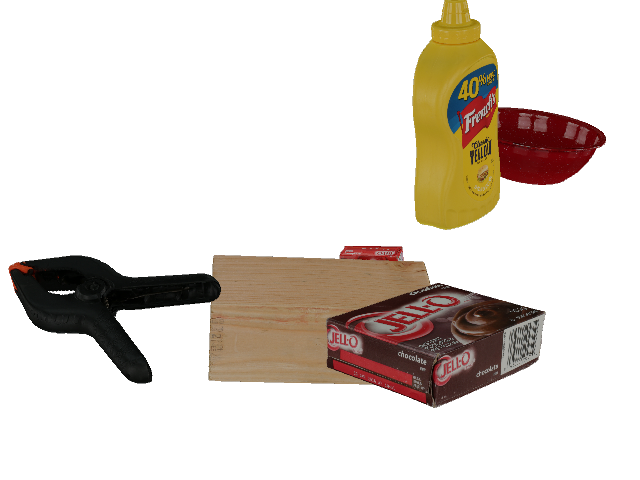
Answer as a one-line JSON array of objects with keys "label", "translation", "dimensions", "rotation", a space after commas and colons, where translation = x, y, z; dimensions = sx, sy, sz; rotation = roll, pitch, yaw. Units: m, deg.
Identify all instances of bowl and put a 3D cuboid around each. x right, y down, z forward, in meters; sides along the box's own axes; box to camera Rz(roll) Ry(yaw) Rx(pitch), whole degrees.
[{"label": "bowl", "translation": [0.238, -0.104, 1.214], "dimensions": [0.162, 0.055, 0.162], "rotation": [5, 23, -2]}]

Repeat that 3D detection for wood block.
[{"label": "wood block", "translation": [-0.002, 0.076, 1.016], "dimensions": [0.206, 0.090, 0.091], "rotation": [2, 30, -5]}]

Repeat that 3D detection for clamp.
[{"label": "clamp", "translation": [-0.168, 0.046, 0.858], "dimensions": [0.172, 0.039, 0.120], "rotation": [23, 38, 24]}]

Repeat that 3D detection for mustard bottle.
[{"label": "mustard bottle", "translation": [0.118, -0.112, 0.919], "dimensions": [0.058, 0.192, 0.096], "rotation": [17, 32, 39]}]

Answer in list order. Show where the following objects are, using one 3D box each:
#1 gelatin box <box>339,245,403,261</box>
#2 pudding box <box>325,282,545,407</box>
[{"label": "gelatin box", "translation": [0.065, 0.050, 1.301], "dimensions": [0.073, 0.089, 0.030], "rotation": [2, 29, 17]}, {"label": "pudding box", "translation": [0.073, 0.063, 0.674], "dimensions": [0.113, 0.039, 0.090], "rotation": [-12, 20, -43]}]
